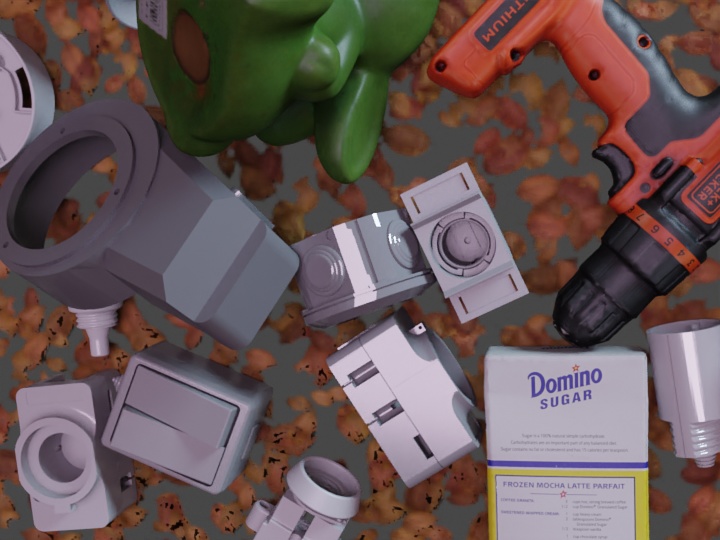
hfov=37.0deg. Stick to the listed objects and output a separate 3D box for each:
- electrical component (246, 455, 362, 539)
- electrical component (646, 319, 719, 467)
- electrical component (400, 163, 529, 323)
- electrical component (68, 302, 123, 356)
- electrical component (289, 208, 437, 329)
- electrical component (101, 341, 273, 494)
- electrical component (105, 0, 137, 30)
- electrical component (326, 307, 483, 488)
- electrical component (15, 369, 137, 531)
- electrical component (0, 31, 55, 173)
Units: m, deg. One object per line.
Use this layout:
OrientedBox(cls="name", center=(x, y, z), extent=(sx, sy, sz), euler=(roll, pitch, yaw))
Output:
OrientedBox(cls="electrical component", center=(-0.029, 0.147, 0.655), extent=(0.066, 0.048, 0.055), euler=(30, 107, 6))
OrientedBox(cls="electrical component", center=(0.190, 0.071, 0.610), extent=(0.043, 0.043, 0.081), euler=(-9, 94, 11))
OrientedBox(cls="electrical component", center=(0.061, -0.016, 0.614), extent=(0.042, 0.064, 0.081), euler=(-25, 90, 12))
OrientedBox(cls="electrical component", center=(-0.165, 0.023, 0.672), extent=(0.035, 0.035, 0.061), euler=(-2, 97, 10))
OrientedBox(cls="electrical component", center=(0.000, 0.000, 0.619), extent=(0.080, 0.080, 0.051), euler=(-20, 87, 11))
OrientedBox(cls="electrical component", center=(-0.111, 0.087, 0.655), extent=(0.096, 0.061, 0.061), euler=(22, 98, 7))
OrientedBox(cls="electrical component", center=(-0.106, -0.188, 0.613), extent=(0.099, 0.099, 0.064), euler=(-24, 85, 11))
OrientedBox(cls="electrical component", center=(0.031, 0.071, 0.634), extent=(0.056, 0.050, 0.089), euler=(-33, 89, 11))
OrientedBox(cls="electrical component", center=(-0.178, 0.112, 0.671), extent=(0.050, 0.056, 0.089), euler=(-6, 94, 10))
OrientedBox(cls="electrical component", center=(-0.241, -0.105, 0.658), extent=(0.099, 0.064, 0.099), euler=(1, 96, 10))
